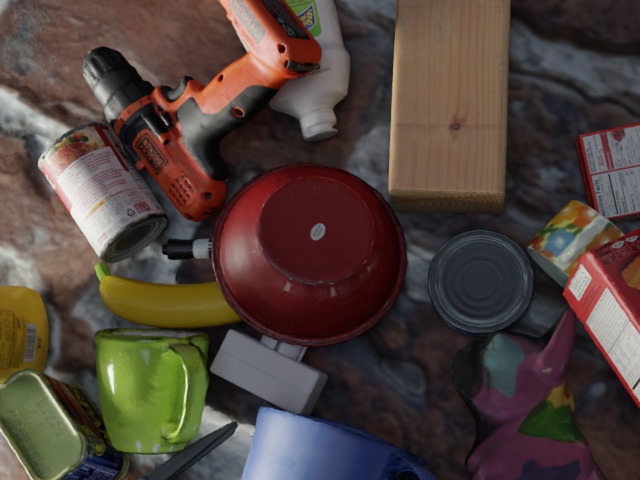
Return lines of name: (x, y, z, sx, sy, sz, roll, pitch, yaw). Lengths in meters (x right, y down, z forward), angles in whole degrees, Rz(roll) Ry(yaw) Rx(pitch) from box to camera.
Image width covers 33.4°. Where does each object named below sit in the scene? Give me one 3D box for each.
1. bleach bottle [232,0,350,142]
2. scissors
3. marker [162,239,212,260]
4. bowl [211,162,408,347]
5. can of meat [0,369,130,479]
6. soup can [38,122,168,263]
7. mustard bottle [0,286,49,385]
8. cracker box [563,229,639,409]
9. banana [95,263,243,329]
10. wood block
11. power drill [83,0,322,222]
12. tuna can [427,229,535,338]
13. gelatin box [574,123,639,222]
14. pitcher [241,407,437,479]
bleach bottle: (-0.041, -0.203, 0.911, 0.102, 0.068, 0.251, -17, 81, 8)
scissors: (-0.148, 0.228, 0.885, 0.202, 0.016, 0.096, -20, 80, 6)
marker: (-0.075, 0.007, 0.905, 0.121, 0.020, 0.020, -1, 81, 9)
bowl: (-0.006, 0.001, 0.851, 0.162, 0.055, 0.162, 2, 69, -5)
can of meat: (-0.212, 0.157, 0.863, 0.057, 0.084, 0.102, -40, 68, -3)
soup can: (-0.183, -0.040, 0.906, 0.068, 0.068, 0.102, -36, 78, 3)
mustard bottle: (-0.278, 0.076, 0.840, 0.058, 0.191, 0.096, 3, 82, 10)
cracker box: (0.296, 0.075, 0.726, 0.164, 0.072, 0.214, -20, 60, -16)
banana: (-0.101, 0.043, 0.885, 0.198, 0.037, 0.069, 1, 54, 8)
wood block: (0.106, -0.131, 0.859, 0.091, 0.090, 0.206, 2, 81, 9)
power drill: (-0.101, -0.136, 0.883, 0.188, 0.057, 0.184, -45, 76, 28)
tuna can: (0.129, 0.035, 0.857, 0.086, 0.033, 0.086, -2, 81, 10)
gelatin box: (0.255, -0.055, 0.852, 0.089, 0.030, 0.073, -11, 81, 7)
pitcher: (-0.010, 0.253, 0.775, 0.145, 0.149, 0.243, 17, 77, 2)
